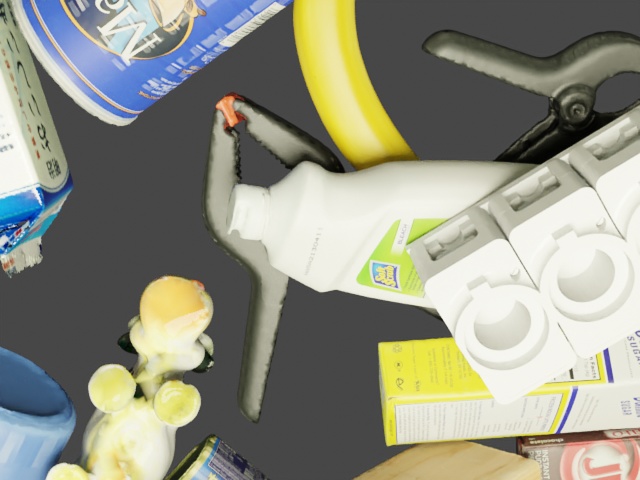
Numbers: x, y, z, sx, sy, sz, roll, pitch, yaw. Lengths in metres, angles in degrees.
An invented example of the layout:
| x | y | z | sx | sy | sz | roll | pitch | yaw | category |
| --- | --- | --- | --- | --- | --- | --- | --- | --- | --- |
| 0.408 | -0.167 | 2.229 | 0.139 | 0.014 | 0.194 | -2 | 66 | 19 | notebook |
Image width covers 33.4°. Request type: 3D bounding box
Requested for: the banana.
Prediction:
| x | y | z | sx | sy | sz | roll | pitch | yaw | category |
| --- | --- | --- | --- | --- | --- | --- | --- | --- | --- |
| 0.024 | -0.104 | 0.653 | 0.069 | 0.037 | 0.198 | -11 | 103 | 6 | banana |

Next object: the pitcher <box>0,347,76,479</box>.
| x | y | z | sx | sy | sz | roll | pitch | yaw | category |
| --- | --- | --- | --- | --- | --- | --- | --- | --- | --- |
| -0.267 | 0.184 | 0.694 | 0.149 | 0.145 | 0.243 | 28 | 99 | -17 | pitcher |

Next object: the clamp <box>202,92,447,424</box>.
| x | y | z | sx | sy | sz | roll | pitch | yaw | category |
| --- | --- | --- | --- | --- | --- | --- | --- | --- | --- |
| -0.004 | 0.001 | 0.679 | 0.164 | 0.036 | 0.210 | -18 | 102 | 4 | clamp |

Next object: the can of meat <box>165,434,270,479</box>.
| x | y | z | sx | sy | sz | roll | pitch | yaw | category |
| --- | --- | --- | --- | --- | --- | --- | --- | --- | --- |
| -0.073 | 0.193 | 0.717 | 0.084 | 0.057 | 0.102 | 40 | 101 | -5 | can of meat |

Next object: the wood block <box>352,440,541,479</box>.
| x | y | z | sx | sy | sz | roll | pitch | yaw | category |
| --- | --- | --- | --- | --- | --- | --- | --- | --- | --- |
| 0.038 | 0.201 | 0.637 | 0.090 | 0.205 | 0.091 | 6 | 108 | 47 | wood block |

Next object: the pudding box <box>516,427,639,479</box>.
| x | y | z | sx | sy | sz | roll | pitch | yaw | category |
| --- | --- | --- | --- | --- | --- | --- | --- | --- | --- |
| 0.180 | 0.180 | 0.714 | 0.090 | 0.039 | 0.113 | -5 | 103 | 3 | pudding box |

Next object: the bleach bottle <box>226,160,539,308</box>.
| x | y | z | sx | sy | sz | roll | pitch | yaw | category |
| --- | --- | --- | --- | --- | --- | --- | --- | --- | --- |
| 0.072 | -0.008 | 0.628 | 0.250 | 0.068 | 0.103 | 8 | 120 | -13 | bleach bottle |

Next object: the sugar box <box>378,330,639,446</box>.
| x | y | z | sx | sy | sz | roll | pitch | yaw | category |
| --- | --- | --- | --- | --- | --- | --- | --- | --- | --- |
| 0.126 | 0.091 | 0.668 | 0.176 | 0.093 | 0.048 | -6 | 63 | 1 | sugar box |

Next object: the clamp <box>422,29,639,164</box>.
| x | y | z | sx | sy | sz | roll | pitch | yaw | category |
| --- | --- | --- | --- | --- | --- | --- | --- | --- | --- |
| 0.148 | -0.074 | 0.656 | 0.171 | 0.039 | 0.120 | -2 | 120 | 1 | clamp |

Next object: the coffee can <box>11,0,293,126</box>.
| x | y | z | sx | sy | sz | roll | pitch | yaw | category |
| --- | --- | --- | --- | --- | --- | --- | --- | --- | --- |
| -0.088 | -0.146 | 0.605 | 0.140 | 0.102 | 0.103 | -33 | 100 | 16 | coffee can |
